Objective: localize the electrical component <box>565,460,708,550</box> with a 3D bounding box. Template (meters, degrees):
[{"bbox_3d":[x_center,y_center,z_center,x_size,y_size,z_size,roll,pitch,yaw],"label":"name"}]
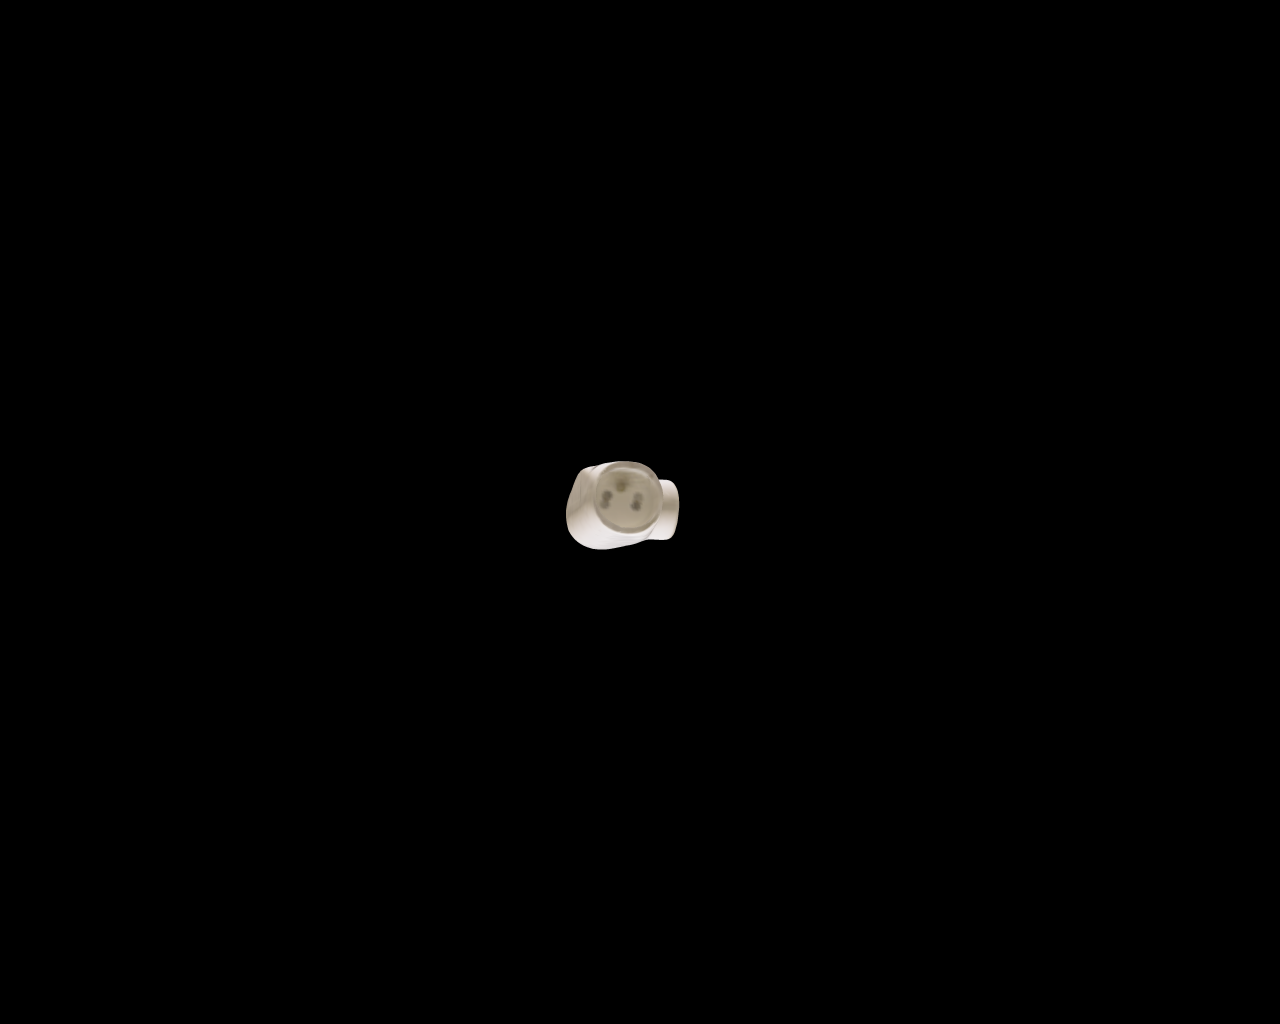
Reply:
[{"bbox_3d":[0.001,-0.003,0.650,0.079,0.044,0.077,3,-10,-15],"label":"electrical component"}]
